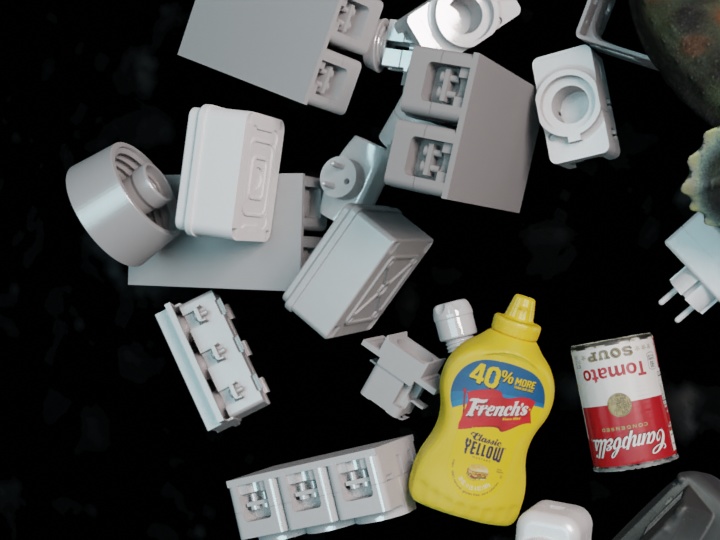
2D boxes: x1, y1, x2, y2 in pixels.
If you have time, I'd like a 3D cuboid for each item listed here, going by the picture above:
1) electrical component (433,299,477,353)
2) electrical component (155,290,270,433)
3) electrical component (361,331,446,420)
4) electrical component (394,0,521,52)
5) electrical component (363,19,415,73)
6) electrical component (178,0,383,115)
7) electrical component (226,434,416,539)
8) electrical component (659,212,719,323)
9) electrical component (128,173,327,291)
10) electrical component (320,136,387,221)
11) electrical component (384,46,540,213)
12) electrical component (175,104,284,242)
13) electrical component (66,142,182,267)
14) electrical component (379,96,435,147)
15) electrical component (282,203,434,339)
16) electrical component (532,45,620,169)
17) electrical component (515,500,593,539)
[{"bbox_3d":[0.086,0.058,0.940,0.035,0.035,0.061,-16,85,23],"label":"electrical component"},{"bbox_3d":[-0.137,0.085,1.024,0.063,0.078,0.121,-27,78,0],"label":"electrical component"},{"bbox_3d":[0.036,0.094,0.959,0.081,0.042,0.063,34,105,21],"label":"electrical component"},{"bbox_3d":[0.083,-0.213,0.907,0.089,0.056,0.050,-34,102,-6],"label":"electrical component"},{"bbox_3d":[0.035,-0.198,0.960,0.055,0.048,0.066,12,95,16],"label":"electrical component"},{"bbox_3d":[-0.073,-0.217,0.974,0.186,0.060,0.105,28,101,40],"label":"electrical component"},{"bbox_3d":[-0.028,0.198,0.961,0.150,0.089,0.061,-17,83,23],"label":"electrical component"},{"bbox_3d":[0.272,0.009,0.849,0.076,0.047,0.083,-45,73,18],"label":"electrical component"},{"bbox_3d":[-0.125,-0.036,1.022,0.186,0.060,0.105,2,90,24],"label":"electrical component"},{"bbox_3d":[-0.010,-0.080,0.958,0.043,0.079,0.077,30,99,28],"label":"electrical component"},{"bbox_3d":[0.085,-0.108,0.858,0.060,0.186,0.105,15,96,24],"label":"electrical component"},{"bbox_3d":[-0.114,-0.083,0.940,0.057,0.078,0.113,9,94,21],"label":"electrical component"},{"bbox_3d":[-0.204,-0.064,0.967,0.060,0.108,0.108,-31,77,15],"label":"electrical component"},{"bbox_3d":[0.050,-0.123,0.948,0.055,0.055,0.047,41,109,19],"label":"electrical component"},{"bbox_3d":[0.000,0.000,0.939,0.056,0.109,0.108,40,105,16],"label":"electrical component"},{"bbox_3d":[0.178,-0.134,0.888,0.050,0.056,0.089,-12,85,24],"label":"electrical component"},{"bbox_3d":[0.158,0.245,0.893,0.054,0.059,0.095,6,92,24],"label":"electrical component"}]
